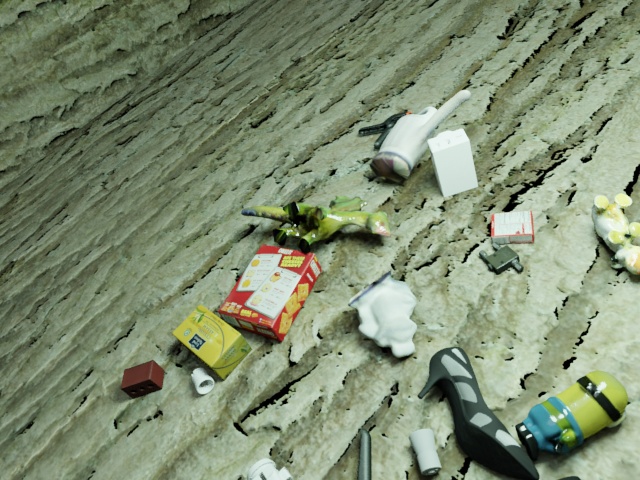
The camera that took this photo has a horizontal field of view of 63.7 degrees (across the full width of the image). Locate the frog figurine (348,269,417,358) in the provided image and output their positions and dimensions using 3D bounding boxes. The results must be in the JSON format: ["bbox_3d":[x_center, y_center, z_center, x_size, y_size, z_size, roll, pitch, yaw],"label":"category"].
[{"bbox_3d":[0.147,0.161,1.064,0.138,0.120,0.161,-32,77,-18],"label":"frog figurine"}]

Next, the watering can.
[{"bbox_3d":[0.246,-0.266,1.343,0.227,0.103,0.346,-57,12,-14],"label":"watering can"}]

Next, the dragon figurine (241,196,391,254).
[{"bbox_3d":[0.004,-0.067,1.332,0.245,0.120,0.413,-19,27,-41],"label":"dragon figurine"}]
